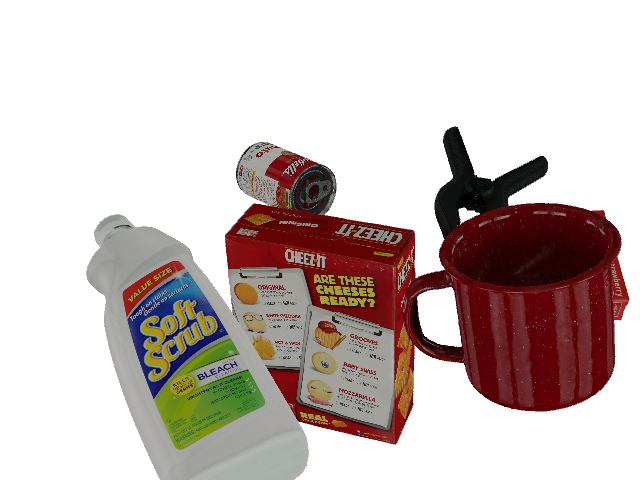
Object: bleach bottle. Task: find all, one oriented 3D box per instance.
[{"bbox_3d":[-0.108,0.074,0.748,0.102,0.068,0.251,-24,51,-17],"label":"bleach bottle"}]

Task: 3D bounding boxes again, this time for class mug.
[{"bbox_3d":[0.103,0.038,0.573,0.117,0.081,0.093,-8,28,6],"label":"mug"}]

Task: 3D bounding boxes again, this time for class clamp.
[{"bbox_3d":[0.163,-0.058,1.157,0.120,0.039,0.171,23,49,20],"label":"clamp"}]

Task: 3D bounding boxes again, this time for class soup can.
[{"bbox_3d":[-0.040,-0.067,1.216,0.068,0.068,0.102,0,19,-44],"label":"soup can"}]

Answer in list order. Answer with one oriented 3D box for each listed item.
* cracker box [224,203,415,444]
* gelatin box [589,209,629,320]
[{"bbox_3d":[0.004,0.080,1.012,0.164,0.214,0.072,10,35,18],"label":"cracker box"},{"bbox_3d":[0.182,0.017,0.794,0.073,0.089,0.030,-1,-40,-1],"label":"gelatin box"}]
